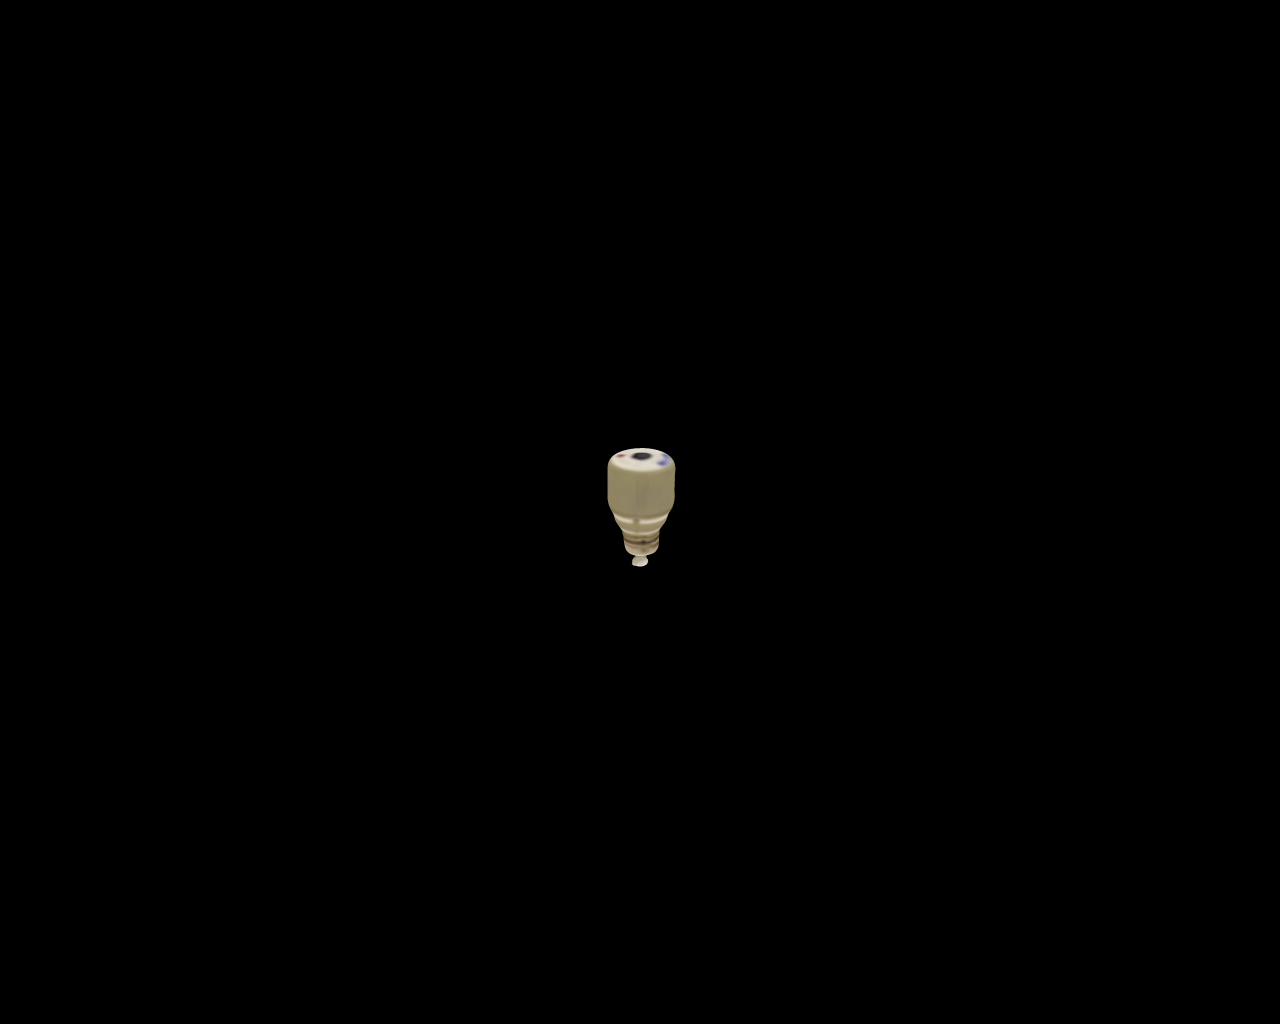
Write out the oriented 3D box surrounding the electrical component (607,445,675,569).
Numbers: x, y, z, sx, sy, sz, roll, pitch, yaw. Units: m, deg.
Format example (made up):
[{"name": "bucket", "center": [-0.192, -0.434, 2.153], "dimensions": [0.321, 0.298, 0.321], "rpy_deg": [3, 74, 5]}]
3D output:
[{"name": "electrical component", "center": [0.001, -0.003, 0.650], "dimensions": [0.040, 0.078, 0.040], "rpy_deg": [0, 25, 0]}]
